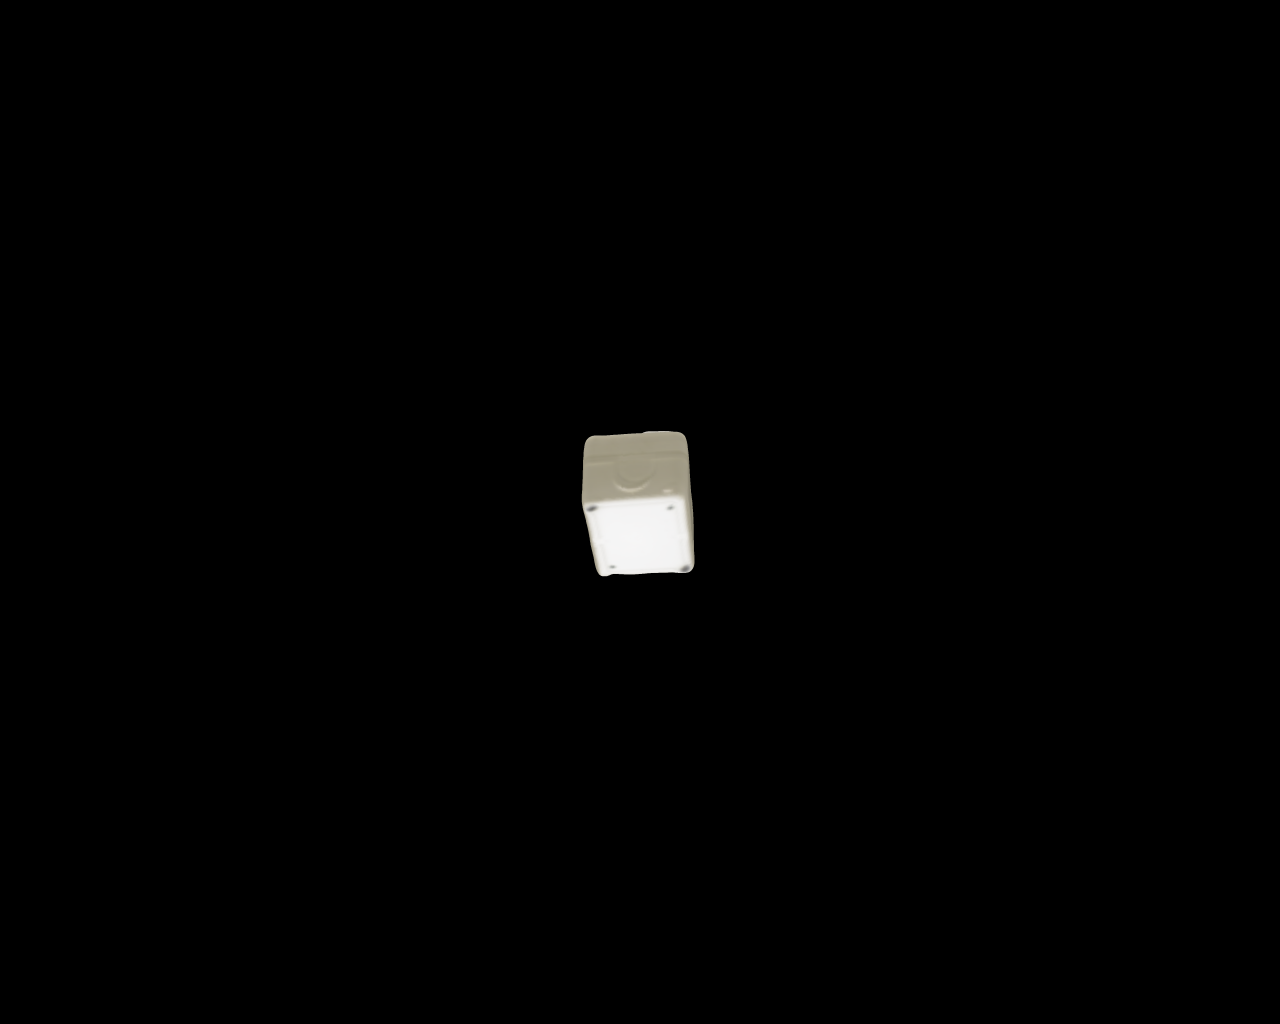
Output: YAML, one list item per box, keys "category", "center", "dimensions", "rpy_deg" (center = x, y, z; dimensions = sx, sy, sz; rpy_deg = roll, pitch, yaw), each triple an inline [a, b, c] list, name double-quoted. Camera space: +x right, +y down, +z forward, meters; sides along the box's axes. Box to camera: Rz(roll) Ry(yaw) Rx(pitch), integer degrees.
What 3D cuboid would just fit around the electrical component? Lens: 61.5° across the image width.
- category: "electrical component"
  center: [0.001, -0.003, 0.650]
  dimensions: [0.062, 0.061, 0.096]
  rpy_deg: [-3, -37, 4]
